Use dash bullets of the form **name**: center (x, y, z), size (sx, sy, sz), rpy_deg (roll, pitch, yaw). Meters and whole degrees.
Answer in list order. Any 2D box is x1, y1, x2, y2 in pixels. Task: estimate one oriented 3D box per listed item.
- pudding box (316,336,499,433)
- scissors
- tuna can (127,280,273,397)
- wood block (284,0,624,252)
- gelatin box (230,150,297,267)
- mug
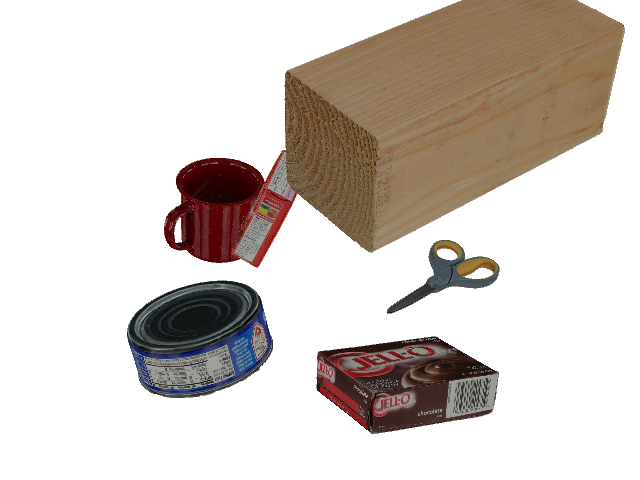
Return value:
- **pudding box**: center (0.065, 0.109, 0.821), size (0.113, 0.039, 0.090), rpy_deg (-2, 16, -27)
- **scissors**: center (0.128, 0.040, 1.267), size (0.201, 0.016, 0.096), rpy_deg (-11, 40, -36)
- **tuna can**: center (-0.074, 0.058, 0.654), size (0.086, 0.034, 0.086), rpy_deg (-11, 24, 5)
- **wood block**: center (0.086, -0.087, 0.688), size (0.205, 0.090, 0.091), rpy_deg (-27, 48, -28)
- **gelatin box**: center (-0.044, -0.030, 0.936), size (0.030, 0.073, 0.089), rpy_deg (27, 29, -6)
- **mug**: center (-0.116, -0.025, 1.135), size (0.093, 0.081, 0.117), rpy_deg (33, 44, 32)
